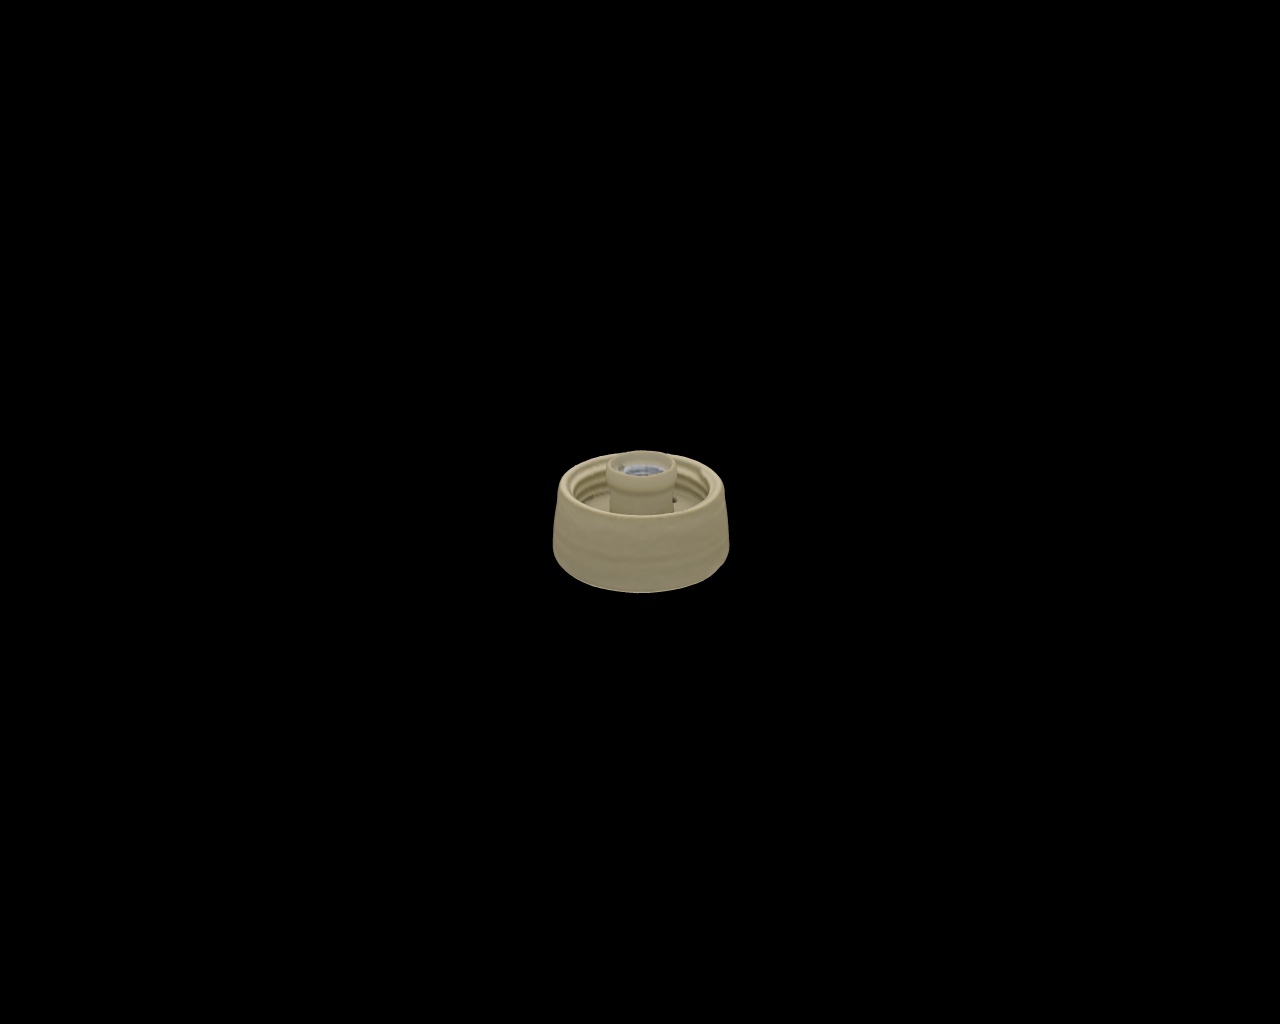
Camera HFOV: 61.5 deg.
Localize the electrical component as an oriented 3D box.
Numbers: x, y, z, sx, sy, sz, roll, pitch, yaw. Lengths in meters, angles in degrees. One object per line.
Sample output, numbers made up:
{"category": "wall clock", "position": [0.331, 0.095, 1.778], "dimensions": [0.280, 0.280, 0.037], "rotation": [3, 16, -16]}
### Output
{"category": "electrical component", "position": [0.001, -0.003, 0.650], "dimensions": [0.108, 0.060, 0.108], "rotation": [0, 25, 0]}
